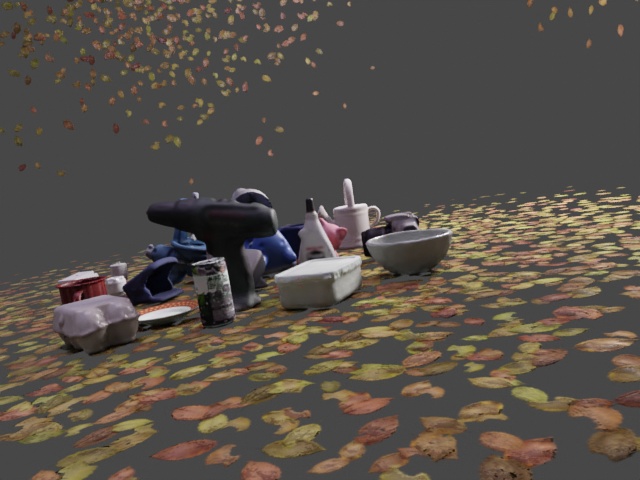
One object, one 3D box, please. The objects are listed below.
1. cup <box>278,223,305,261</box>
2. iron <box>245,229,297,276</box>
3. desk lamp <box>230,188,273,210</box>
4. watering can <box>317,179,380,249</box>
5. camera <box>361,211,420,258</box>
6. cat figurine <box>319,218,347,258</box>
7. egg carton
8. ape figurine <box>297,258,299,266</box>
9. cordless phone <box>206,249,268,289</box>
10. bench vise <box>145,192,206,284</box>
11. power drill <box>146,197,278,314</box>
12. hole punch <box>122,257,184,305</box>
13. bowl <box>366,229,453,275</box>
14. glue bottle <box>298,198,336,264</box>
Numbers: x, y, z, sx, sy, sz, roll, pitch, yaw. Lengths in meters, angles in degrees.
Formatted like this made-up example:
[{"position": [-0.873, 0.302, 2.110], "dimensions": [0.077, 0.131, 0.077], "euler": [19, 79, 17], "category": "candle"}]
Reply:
[{"position": [-0.072, 0.009, 1.529], "dimensions": [0.118, 0.095, 0.091], "euler": [-12, 7, -31], "category": "cup"}, {"position": [-0.151, 0.011, 1.406], "dimensions": [0.119, 0.141, 0.257], "euler": [-11, 7, -23], "category": "iron"}, {"position": [-0.200, -0.041, 1.615], "dimensions": [0.118, 0.213, 0.203], "euler": [-10, 6, -15], "category": "desk lamp"}, {"position": [0.080, -0.076, 1.630], "dimensions": [0.173, 0.194, 0.100], "euler": [-11, 7, -21], "category": "watering can"}, {"position": [0.166, -0.011, 1.351], "dimensions": [0.136, 0.101, 0.143], "euler": [-8, 6, 4], "category": "camera"}, {"position": [0.012, 0.005, 1.341], "dimensions": [0.067, 0.118, 0.127], "euler": [-12, 7, -31], "category": "cat figurine"}, {"position": [-0.359, 0.132, 0.913], "dimensions": [0.107, 0.069, 0.149], "euler": [-14, 8, -41], "category": "egg carton"}, {"position": [-0.010, 0.032, 1.243], "dimensions": [0.077, 0.092, 0.076], "euler": [-4, 8, 34], "category": "ape figurine"}, {"position": [-0.185, 0.019, 1.171], "dimensions": [0.147, 0.185, 0.094], "euler": [-4, 8, 39], "category": "cordless phone"}, {"position": [-0.345, 0.000, 1.413], "dimensions": [0.207, 0.220, 0.121], "euler": [-9, 6, 1], "category": "bench vise"}, {"position": [-0.183, 0.023, 1.023], "dimensions": [0.229, 0.208, 0.075], "euler": [-8, 6, 2], "category": "power drill"}, {"position": [-0.362, 0.088, 1.225], "dimensions": [0.101, 0.091, 0.109], "euler": [-7, 7, 18], "category": "hole punch"}, {"position": [0.176, 0.027, 1.111], "dimensions": [0.167, 0.075, 0.167], "euler": [-9, 6, 1], "category": "bowl"}, {"position": [-0.010, 0.004, 1.121], "dimensions": [0.078, 0.173, 0.037], "euler": [-8, 6, 2], "category": "glue bottle"}]
